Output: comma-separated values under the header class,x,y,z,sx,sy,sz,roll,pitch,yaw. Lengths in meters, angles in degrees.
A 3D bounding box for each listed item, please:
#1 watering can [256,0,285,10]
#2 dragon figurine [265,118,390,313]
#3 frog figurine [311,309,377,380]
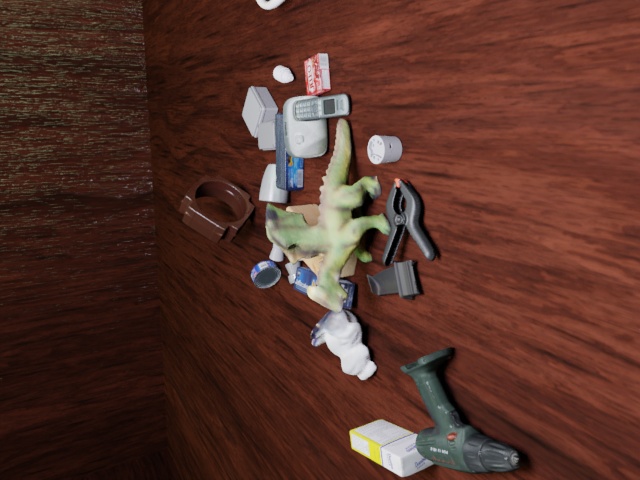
class,x,y,z,sx,sy,sz,roll,pitch,yaw
watering can,-0.086,-0.698,1.240,0.104,0.224,0.347,-5,3,-29
dragon figurine,0.003,-0.054,1.074,0.244,0.414,0.120,-10,-12,-26
frog figurine,0.067,0.234,1.173,0.160,0.134,0.125,28,47,14
